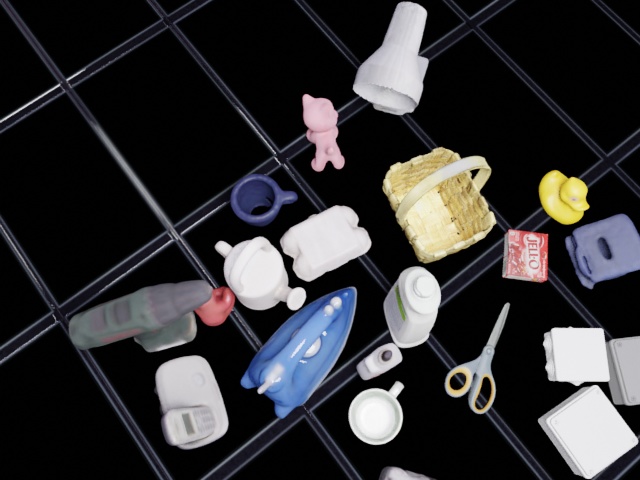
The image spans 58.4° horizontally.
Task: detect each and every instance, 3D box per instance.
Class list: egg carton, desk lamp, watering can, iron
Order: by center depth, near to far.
[{"bbox_3d":[-0.020,0.165,0.952,0.118,0.141,0.258,37,77,10],"label":"iron"},{"bbox_3d":[-0.102,0.054,0.957,0.172,0.194,0.101,13,74,4],"label":"watering can"},{"bbox_3d":[0.010,0.004,1.036,0.150,0.069,0.107,-28,75,-8],"label":"egg carton"},{"bbox_3d":[0.139,-0.316,1.055,0.118,0.213,0.203,17,74,5],"label":"desk lamp"}]

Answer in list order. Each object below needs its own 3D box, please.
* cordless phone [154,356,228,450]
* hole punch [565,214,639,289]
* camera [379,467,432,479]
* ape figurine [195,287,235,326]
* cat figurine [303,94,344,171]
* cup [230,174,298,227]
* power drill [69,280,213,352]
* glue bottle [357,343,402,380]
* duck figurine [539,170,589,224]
[{"bbox_3d":[-0.215,0.255,0.903,0.094,0.185,0.147,-23,75,-6],"label":"cordless phone"},{"bbox_3d":[0.507,0.020,1.019,0.101,0.091,0.108,-15,74,-4],"label":"hole punch"},{"bbox_3d":[0.154,0.440,0.891,0.143,0.101,0.137,16,74,5],"label":"camera"},{"bbox_3d":[-0.191,0.108,0.994,0.077,0.092,0.076,6,74,2],"label":"ape figurine"},{"bbox_3d":[0.006,-0.208,1.073,0.067,0.118,0.128,-13,74,-3],"label":"cat figurine"},{"bbox_3d":[-0.098,-0.064,1.043,0.117,0.095,0.091,-6,74,-1],"label":"cup"},{"bbox_3d":[-0.269,0.126,0.929,0.229,0.208,0.075,-16,74,-4],"label":"power drill"},{"bbox_3d":[0.100,0.194,0.926,0.078,0.173,0.037,-29,75,-8],"label":"glue bottle"},{"bbox_3d":[0.455,-0.088,1.053,0.077,0.086,0.104,-23,75,-6],"label":"duck figurine"}]
